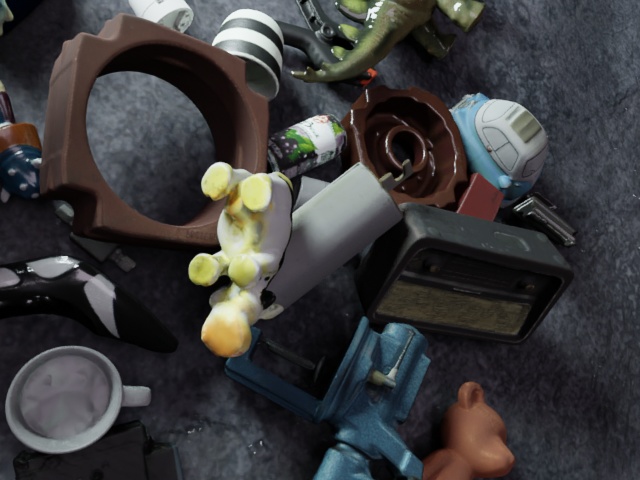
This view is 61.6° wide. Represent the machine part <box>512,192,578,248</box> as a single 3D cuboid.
[{"bbox_3d":[0.293,-0.032,0.708,0.084,0.139,0.039,32,110,5],"label":"machine part"}]

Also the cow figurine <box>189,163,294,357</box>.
[{"bbox_3d":[-0.065,0.019,0.491,0.068,0.098,0.167,11,96,21],"label":"cow figurine"}]

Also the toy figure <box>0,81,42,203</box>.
[{"bbox_3d":[-0.304,-0.105,0.503,0.154,0.064,0.058,54,38,-6],"label":"toy figure"}]

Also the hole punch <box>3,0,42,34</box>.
[{"bbox_3d":[-0.311,-0.278,0.514,0.092,0.116,0.142,39,67,-19],"label":"hole punch"}]

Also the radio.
[{"bbox_3d":[0.168,0.043,0.627,0.229,0.131,0.073,11,35,-21],"label":"radio"}]

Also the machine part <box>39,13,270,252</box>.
[{"bbox_3d":[-0.153,-0.093,0.522,0.201,0.087,0.201,9,80,-42],"label":"machine part"}]

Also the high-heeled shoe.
[{"bbox_3d":[-0.263,0.075,0.470,0.249,0.086,0.145,34,68,-6],"label":"high-heeled shoe"}]

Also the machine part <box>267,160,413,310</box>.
[{"bbox_3d":[-0.001,-0.002,0.563,0.243,0.079,0.079,-38,95,2],"label":"machine part"}]

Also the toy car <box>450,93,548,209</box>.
[{"bbox_3d":[0.248,-0.131,0.722,0.109,0.103,0.161,-38,96,-26],"label":"toy car"}]

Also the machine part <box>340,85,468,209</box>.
[{"bbox_3d":[0.103,-0.109,0.681,0.179,0.056,0.179,6,75,-23],"label":"machine part"}]

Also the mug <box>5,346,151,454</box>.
[{"bbox_3d":[-0.207,0.132,0.465,0.109,0.107,0.080,1,79,-28],"label":"mug"}]

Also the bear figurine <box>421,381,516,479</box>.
[{"bbox_3d":[0.161,0.266,0.586,0.196,0.132,0.120,-40,123,-22],"label":"bear figurine"}]

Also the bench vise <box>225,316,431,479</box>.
[{"bbox_3d":[-0.002,0.161,0.546,0.241,0.128,0.223,27,78,6],"label":"bench vise"}]

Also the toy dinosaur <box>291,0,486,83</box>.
[{"bbox_3d":[0.110,-0.327,0.704,0.198,0.105,0.471,29,56,-7],"label":"toy dinosaur"}]

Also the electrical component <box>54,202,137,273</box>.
[{"bbox_3d":[-0.214,-0.012,0.542,0.094,0.021,0.063,43,65,-9],"label":"electrical component"}]

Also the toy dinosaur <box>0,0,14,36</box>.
[{"bbox_3d":[-0.382,-0.143,0.414,0.192,0.131,0.404,28,111,-34],"label":"toy dinosaur"}]

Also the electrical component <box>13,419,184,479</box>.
[{"bbox_3d":[-0.191,0.227,0.479,0.134,0.058,0.115,-10,84,-24],"label":"electrical component"}]
